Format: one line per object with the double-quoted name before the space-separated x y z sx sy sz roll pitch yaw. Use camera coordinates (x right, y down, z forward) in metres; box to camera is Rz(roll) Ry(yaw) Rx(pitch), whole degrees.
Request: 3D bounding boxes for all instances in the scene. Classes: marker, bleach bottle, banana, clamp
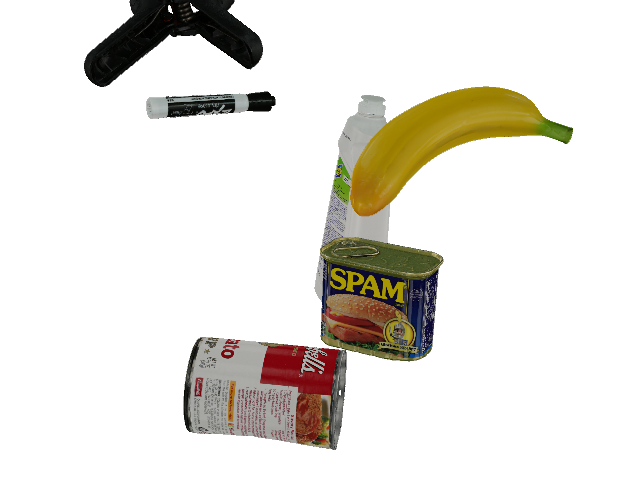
"marker" -0.098 -0.124 0.975 0.121 0.020 0.020 -7 3 -24
"bleach bottle" 0.047 -0.041 1.241 0.068 0.251 0.103 -1 21 -23
"banana" 0.084 -0.069 0.725 0.197 0.037 0.070 -22 43 -31
"clamp" -0.091 -0.164 0.766 0.120 0.039 0.171 4 43 6

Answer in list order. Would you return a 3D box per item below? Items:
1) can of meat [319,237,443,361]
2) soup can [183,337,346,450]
"can of meat" 0.049 0.050 0.910 0.102 0.084 0.057 11 22 24
"soup can" -0.036 0.104 0.730 0.102 0.068 0.068 5 1 7
